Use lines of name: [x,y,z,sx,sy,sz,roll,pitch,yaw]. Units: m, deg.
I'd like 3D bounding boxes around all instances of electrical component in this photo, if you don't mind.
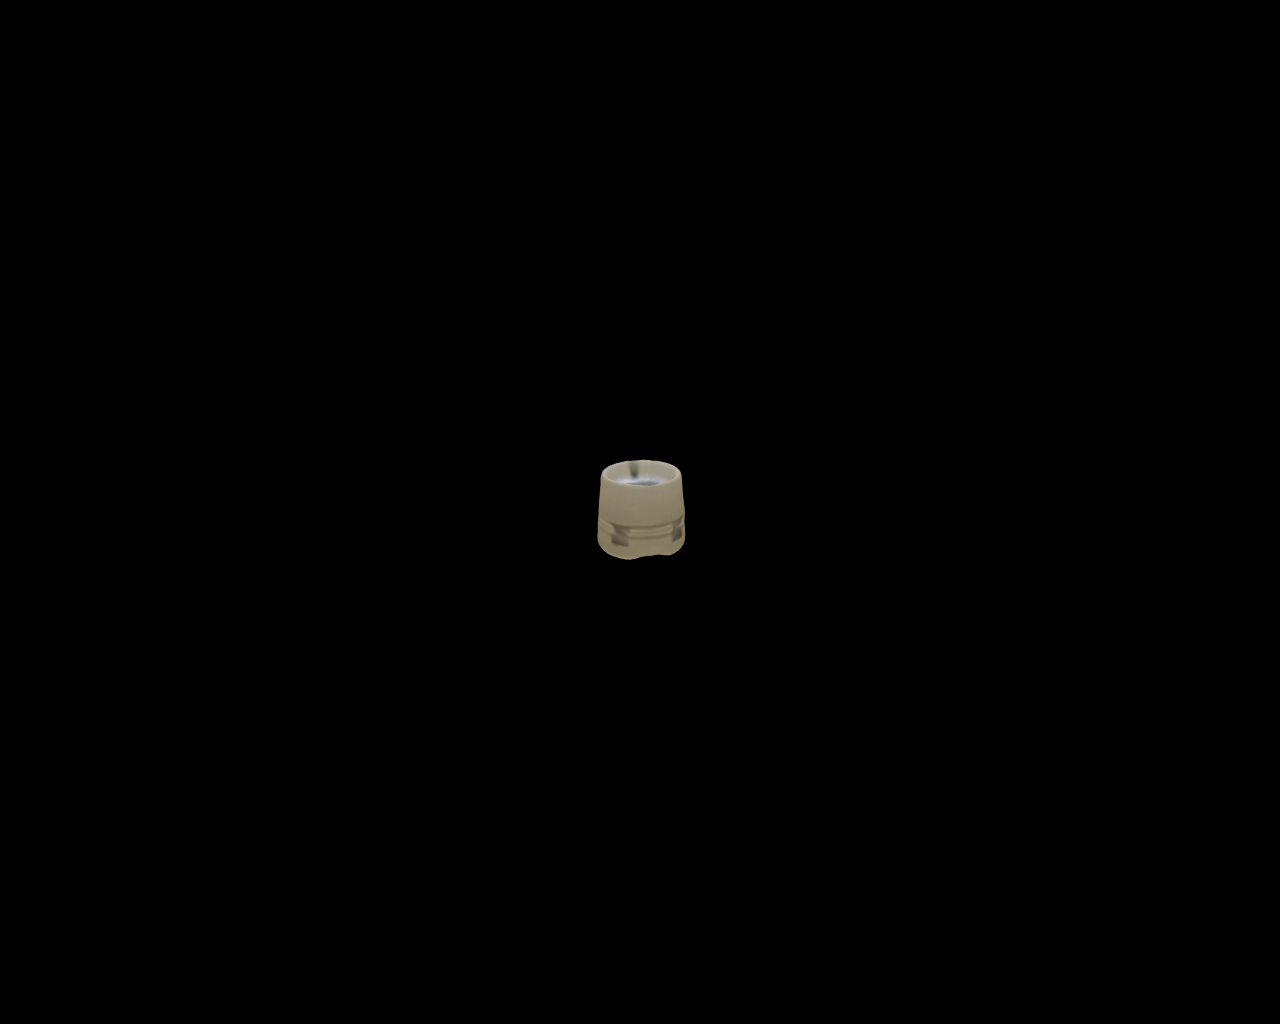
electrical component: [0.001,-0.003,0.650,0.055,0.047,0.055,0,21,0]
